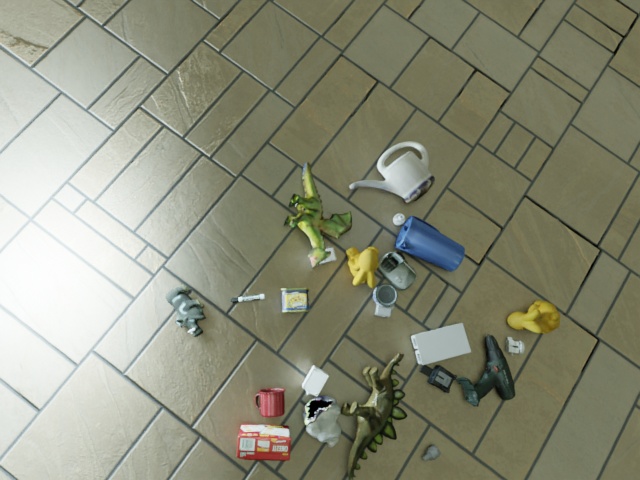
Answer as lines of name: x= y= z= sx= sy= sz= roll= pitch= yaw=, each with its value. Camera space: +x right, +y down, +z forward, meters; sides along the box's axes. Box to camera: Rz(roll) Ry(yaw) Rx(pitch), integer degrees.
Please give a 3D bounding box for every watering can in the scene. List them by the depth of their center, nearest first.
watering can: x=0.300 y=-0.236 z=1.993 sx=0.350 sy=0.225 sz=0.103 roll=-38 pitch=-6 yaw=-14

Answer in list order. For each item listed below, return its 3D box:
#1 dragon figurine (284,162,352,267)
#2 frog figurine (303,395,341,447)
dragon figurine: x=0.006 y=-0.097 z=1.930 sx=0.242 sy=0.419 sz=0.120 roll=21 pitch=-29 yaw=-10
frog figurine: x=0.018 y=0.618 z=1.761 sx=0.139 sy=0.157 sz=0.123 roll=-45 pitch=32 yaw=-25
